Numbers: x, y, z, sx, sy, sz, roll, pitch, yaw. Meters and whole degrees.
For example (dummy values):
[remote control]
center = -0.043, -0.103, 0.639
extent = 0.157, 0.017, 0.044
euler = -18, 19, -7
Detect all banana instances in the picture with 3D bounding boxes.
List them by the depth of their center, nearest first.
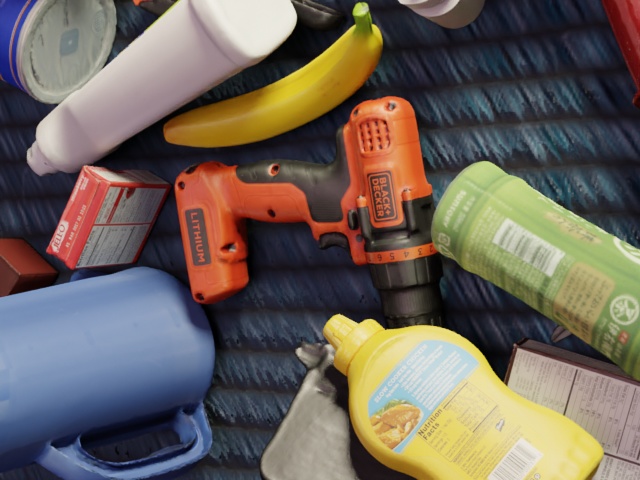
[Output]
[banana]
center = -0.024, -0.109, 0.768
extent = 0.198, 0.069, 0.037
euler = -28, 46, 32

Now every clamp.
[clamp]
center = -0.061, -0.192, 0.796
extent = 0.172, 0.039, 0.120
euler = -19, 87, 31

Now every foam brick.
[foam brick]
center = -0.267, 0.042, 0.888
extent = 0.053, 0.051, 0.078
euler = 40, 106, 19

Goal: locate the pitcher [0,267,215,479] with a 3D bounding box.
[pitcher]
center = -0.186, 0.102, 0.748
extent = 0.149, 0.242, 0.145
euler = 4, 96, 29

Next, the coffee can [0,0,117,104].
[coffee can]
center = -0.248, -0.182, 0.846
extent = 0.140, 0.102, 0.103
euler = 28, 102, 22

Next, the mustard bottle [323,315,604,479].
[mustard bottle]
center = 0.076, 0.111, 0.682
extent = 0.192, 0.058, 0.096
euler = 38, 77, 23

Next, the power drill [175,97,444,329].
[power drill]
center = -0.005, 0.001, 0.766
extent = 0.188, 0.057, 0.184
euler = -7, 93, 23

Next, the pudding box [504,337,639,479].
[pudding box]
center = 0.172, 0.123, 0.699
extent = 0.114, 0.039, 0.090
euler = 17, 97, 21

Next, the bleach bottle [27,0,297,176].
[bleach bottle]
center = -0.136, -0.110, 0.787
extent = 0.251, 0.102, 0.068
euler = -29, 103, 33

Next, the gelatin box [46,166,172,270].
[gelatin box]
center = -0.161, -0.018, 0.818
extent = 0.030, 0.089, 0.073
euler = 31, 104, 20

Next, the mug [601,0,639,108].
[mug]
center = 0.231, -0.139, 0.645
extent = 0.117, 0.093, 0.081
euler = -17, 78, -7

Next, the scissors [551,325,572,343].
[scissors]
center = 0.224, -0.013, 0.684
extent = 0.202, 0.016, 0.096
euler = -24, 80, 23
